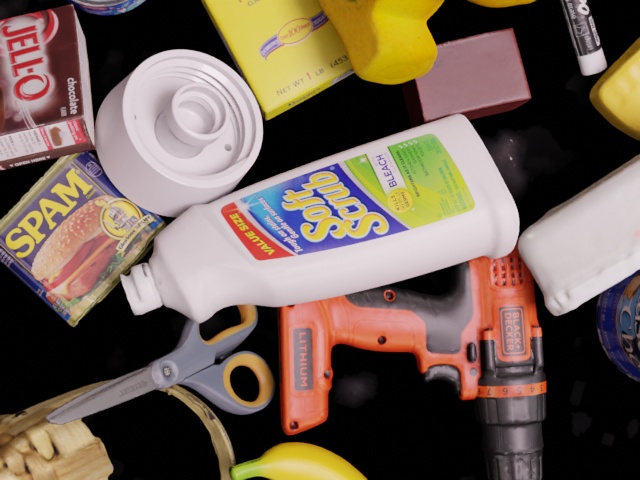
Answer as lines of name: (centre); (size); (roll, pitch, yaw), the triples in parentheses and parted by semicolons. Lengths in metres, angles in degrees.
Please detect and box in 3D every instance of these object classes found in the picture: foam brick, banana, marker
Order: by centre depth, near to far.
banana: (0.022, 0.206, 0.747); (0.069, 0.037, 0.198); (-44, 98, -15)
foam brick: (0.100, -0.112, 0.753); (0.078, 0.051, 0.053); (-13, 89, -3)
marker: (0.178, -0.176, 0.756); (0.020, 0.020, 0.121); (-24, 108, -3)

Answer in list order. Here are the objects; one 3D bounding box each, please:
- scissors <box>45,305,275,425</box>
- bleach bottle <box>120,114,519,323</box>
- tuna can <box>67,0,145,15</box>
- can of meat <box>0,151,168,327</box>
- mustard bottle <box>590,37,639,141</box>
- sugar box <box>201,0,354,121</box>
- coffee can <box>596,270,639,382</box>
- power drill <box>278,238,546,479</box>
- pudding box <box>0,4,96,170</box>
scissors: (-0.088, 0.099, 0.686); (0.016, 0.201, 0.096); (-23, 102, 35)
bleach bottle: (-0.005, 0.001, 0.701); (0.250, 0.068, 0.102); (-20, 63, -8)
tuna can: (-0.153, -0.203, 0.751); (0.086, 0.034, 0.086); (0, 89, -3)
can of meat: (-0.167, -0.003, 0.736); (0.084, 0.057, 0.102); (43, 87, -4)
mustard bottle: (0.291, -0.070, 0.758); (0.191, 0.058, 0.096); (44, 90, -2)
sugar box: (-0.040, -0.184, 0.750); (0.093, 0.048, 0.176); (-29, 92, -3)
coffee can: (0.256, 0.055, 0.713); (0.102, 0.140, 0.103); (0, 89, -3)
power drill: (0.065, 0.093, 0.746); (0.187, 0.057, 0.184); (-3, 85, -6)
pudding box: (-0.201, -0.102, 0.718); (0.090, 0.039, 0.113); (-14, 56, -1)
